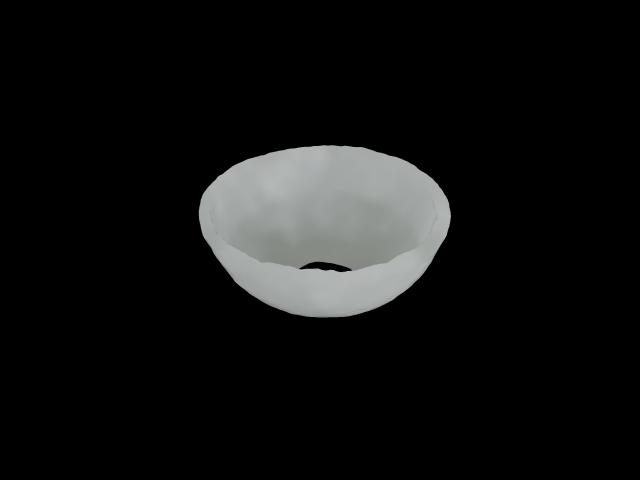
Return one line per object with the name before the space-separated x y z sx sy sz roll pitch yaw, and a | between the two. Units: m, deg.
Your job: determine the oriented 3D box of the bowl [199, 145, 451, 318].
bowl | 0.004 0.001 0.400 0.167 0.075 0.167 0 35 0
